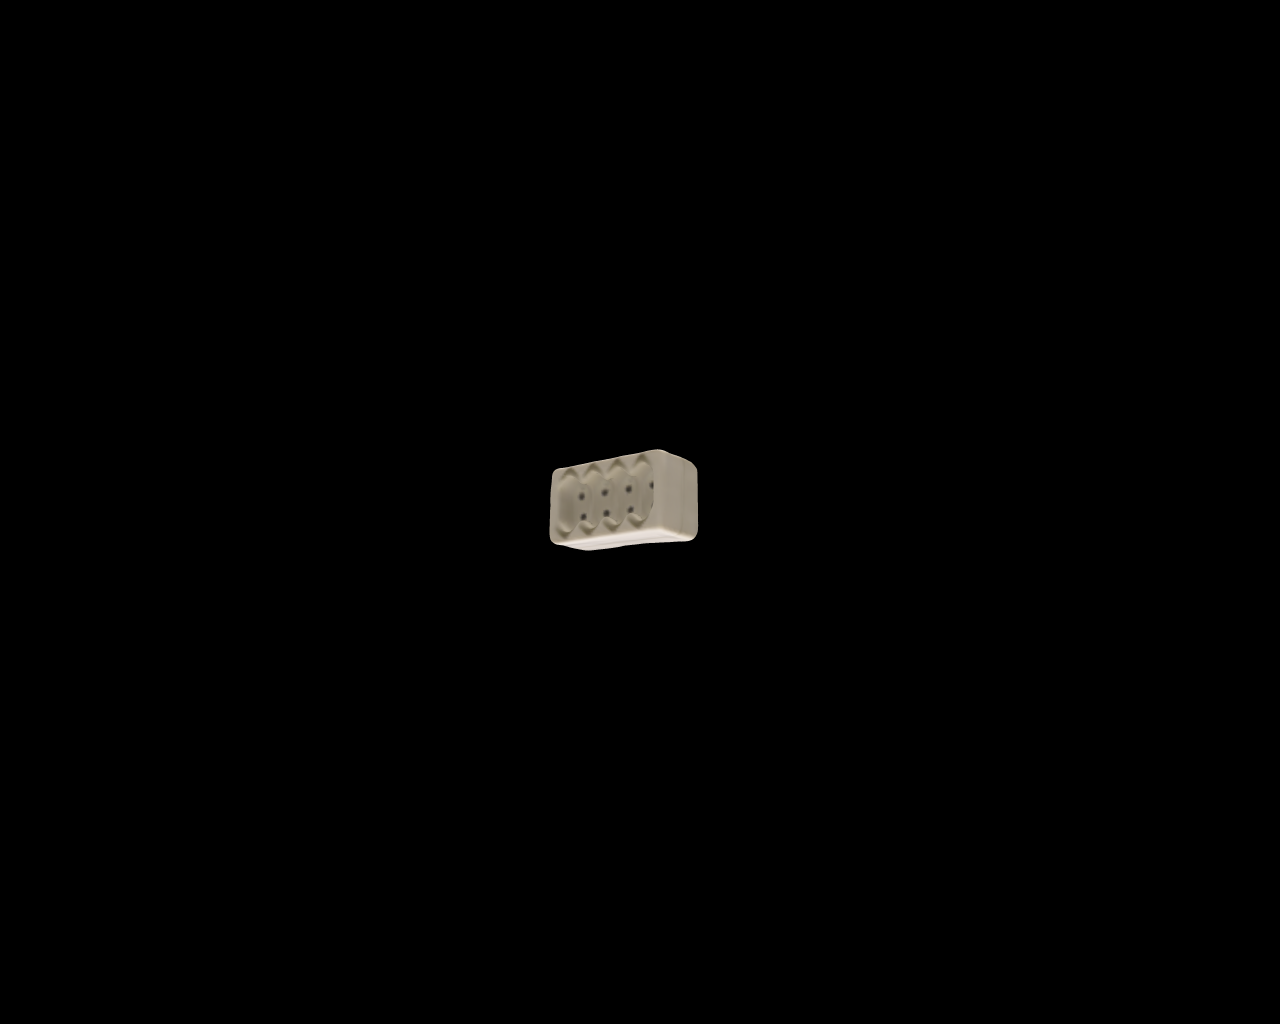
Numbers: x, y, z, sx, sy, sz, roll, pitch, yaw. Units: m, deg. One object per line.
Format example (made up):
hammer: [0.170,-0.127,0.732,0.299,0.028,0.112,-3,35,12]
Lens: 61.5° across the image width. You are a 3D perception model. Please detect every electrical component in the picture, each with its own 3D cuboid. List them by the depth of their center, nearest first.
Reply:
electrical component: [0.001,-0.003,0.650,0.083,0.047,0.076,-8,-14,35]
